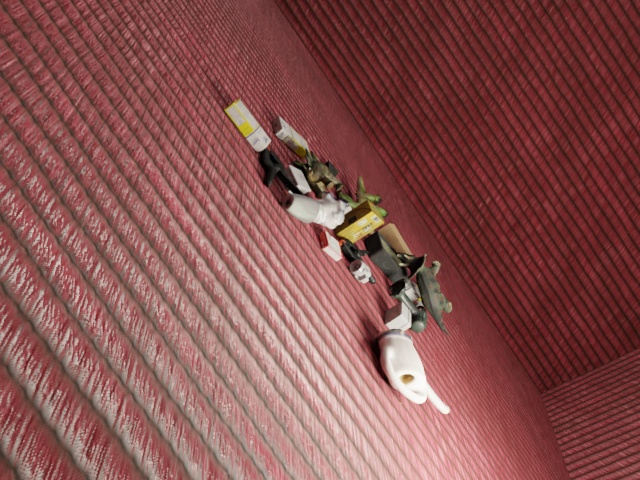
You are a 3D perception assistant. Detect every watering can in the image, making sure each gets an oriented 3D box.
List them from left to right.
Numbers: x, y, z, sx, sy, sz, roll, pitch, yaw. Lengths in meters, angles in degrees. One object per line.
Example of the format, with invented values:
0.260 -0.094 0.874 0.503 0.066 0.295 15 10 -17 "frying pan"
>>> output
0.278 0.405 1.588 0.103 0.230 0.343 -35 -49 19 "watering can"

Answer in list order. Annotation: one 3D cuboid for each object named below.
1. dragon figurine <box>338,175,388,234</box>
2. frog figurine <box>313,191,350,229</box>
0.168 -0.172 2.283 0.120 0.419 0.240 -40 -40 24 "dragon figurine"
0.005 -0.089 1.769 0.162 0.138 0.120 -35 -19 -38 "frog figurine"
